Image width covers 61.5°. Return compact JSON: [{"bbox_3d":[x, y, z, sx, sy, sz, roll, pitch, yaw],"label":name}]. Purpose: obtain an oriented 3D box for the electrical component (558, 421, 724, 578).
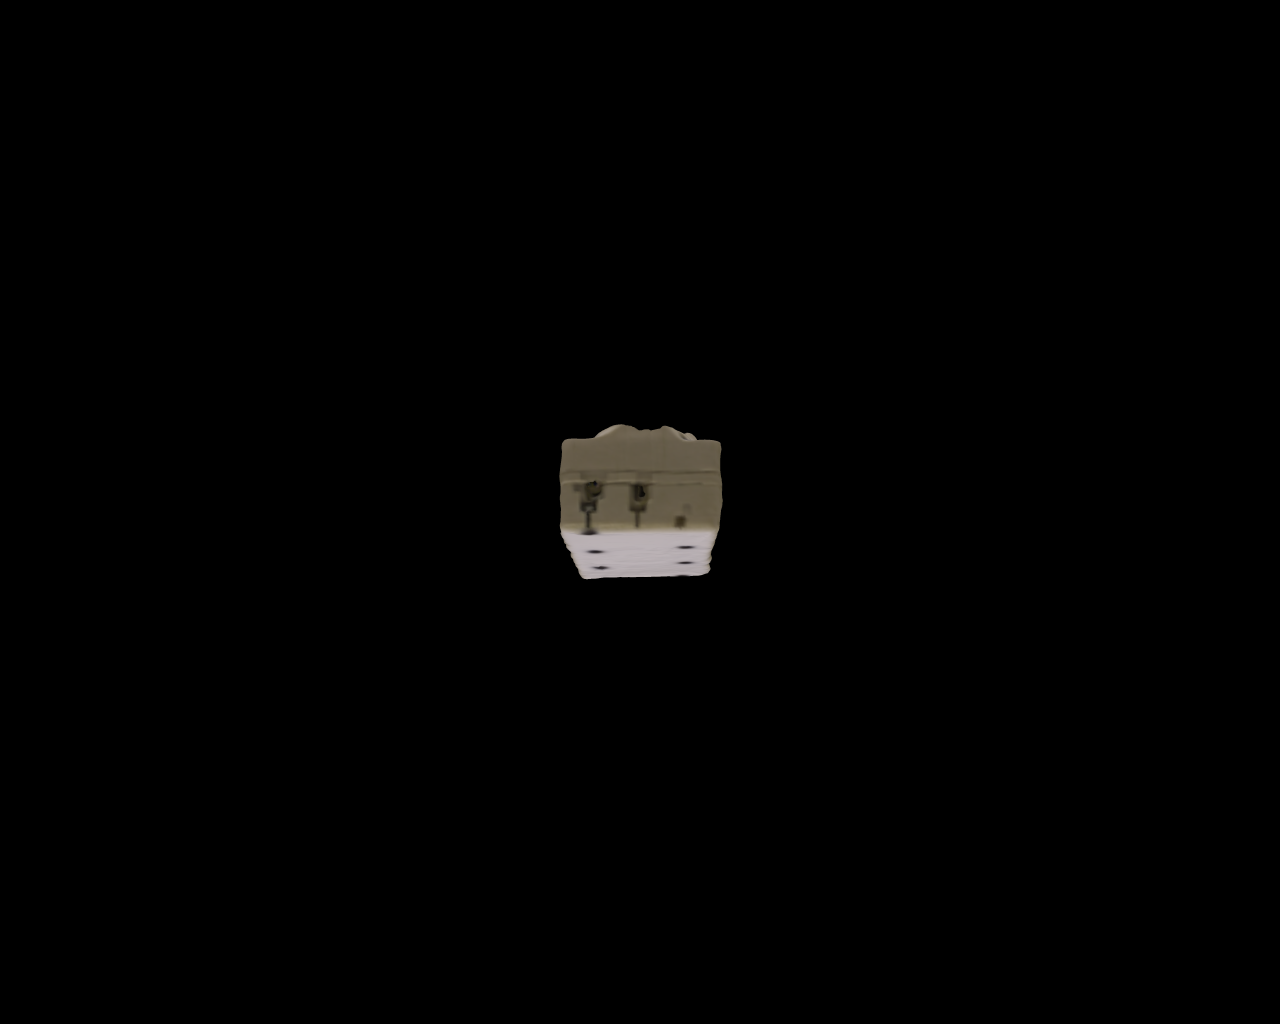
[{"bbox_3d":[0.001,-0.003,0.650,0.089,0.062,0.150,0,-13,0],"label":"electrical component"}]
